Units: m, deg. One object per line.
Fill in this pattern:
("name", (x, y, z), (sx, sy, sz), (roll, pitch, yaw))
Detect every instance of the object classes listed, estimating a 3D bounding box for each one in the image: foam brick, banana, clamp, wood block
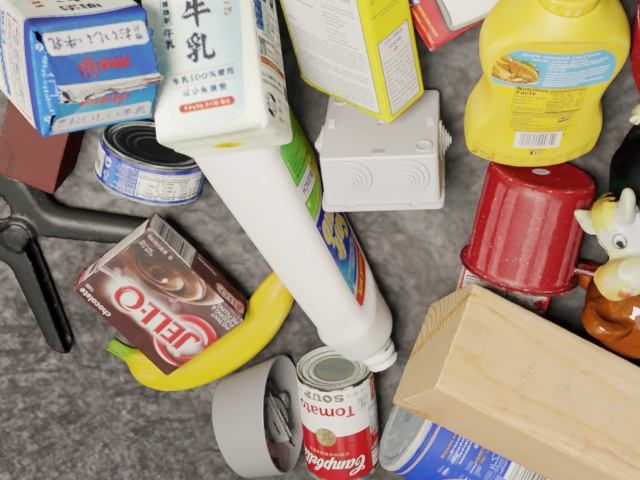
("foam brick", (-0.216, -0.087, 0.837), (0.053, 0.051, 0.078), (22, 119, -3))
("banana", (-0.092, 0.086, 0.922), (0.198, 0.037, 0.069), (-25, 113, 20))
("clamp", (-0.237, -0.014, 0.888), (0.165, 0.036, 0.210), (-38, 110, 21))
("wood block", (0.175, 0.124, 0.822), (0.206, 0.090, 0.091), (27, 159, -8))

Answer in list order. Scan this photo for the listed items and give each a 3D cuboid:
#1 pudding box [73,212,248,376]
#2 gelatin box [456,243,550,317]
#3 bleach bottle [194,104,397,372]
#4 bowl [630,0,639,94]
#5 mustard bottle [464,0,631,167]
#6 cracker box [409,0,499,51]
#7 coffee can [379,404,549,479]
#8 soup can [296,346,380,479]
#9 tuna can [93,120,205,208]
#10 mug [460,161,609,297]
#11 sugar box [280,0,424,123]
("pudding box", (-0.128, 0.045, 0.872), (0.090, 0.039, 0.113), (-37, 108, 20))
("gelatin box", (0.147, 0.049, 0.872), (0.073, 0.030, 0.089), (11, 120, 4))
("bleach bottle", (-0.006, 0.001, 0.839), (0.068, 0.102, 0.250), (-20, 120, 21))
("bowl", (0.266, -0.116, 0.718), (0.162, 0.162, 0.055), (31, 153, -9))
("mustard bottle", (0.153, -0.122, 0.710), (0.096, 0.058, 0.191), (1, 152, 2))
("cracker box", (0.123, -0.249, 0.690), (0.214, 0.072, 0.164), (-28, 112, 20))
("coffee can", (0.135, 0.175, 0.901), (0.140, 0.102, 0.103), (28, 119, -8))
("soup can", (0.016, 0.151, 0.925), (0.068, 0.068, 0.102), (-1, 118, 8))
("tuna can", (-0.129, -0.060, 0.820), (0.086, 0.086, 0.034), (16, 117, -1))
("mug", (0.169, -0.011, 0.799), (0.117, 0.093, 0.081), (20, 117, 22))
("sugar box", (0.013, -0.168, 0.708), (0.093, 0.048, 0.176), (31, 151, 34))
